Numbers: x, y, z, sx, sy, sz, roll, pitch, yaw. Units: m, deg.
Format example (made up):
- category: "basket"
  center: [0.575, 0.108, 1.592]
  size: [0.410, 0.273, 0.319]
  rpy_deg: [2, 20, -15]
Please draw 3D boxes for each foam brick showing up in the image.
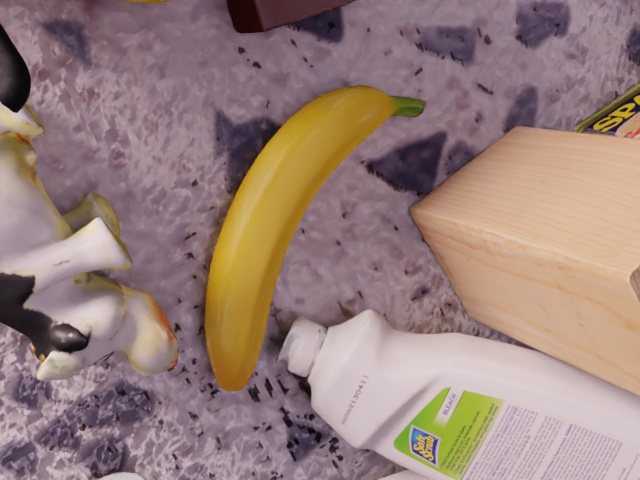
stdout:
- category: "foam brick"
  center: [-0.010, -0.143, 0.551]
  size: [0.078, 0.051, 0.053]
  rpy_deg: [-21, 107, -16]

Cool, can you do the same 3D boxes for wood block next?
- category: "wood block"
  center: [0.144, 0.007, 0.553]
  size: [0.090, 0.206, 0.090]
  rpy_deg: [-36, 110, -12]

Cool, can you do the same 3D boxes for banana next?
- category: "banana"
  center: [-0.016, -0.012, 0.580]
  size: [0.069, 0.037, 0.198]
  rpy_deg: [36, 86, -22]

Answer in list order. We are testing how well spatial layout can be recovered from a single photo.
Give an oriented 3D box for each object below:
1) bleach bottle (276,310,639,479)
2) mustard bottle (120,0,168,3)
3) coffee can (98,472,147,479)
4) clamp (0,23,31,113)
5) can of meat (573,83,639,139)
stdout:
- category: "bleach bottle"
  center: [0.099, 0.097, 0.597]
  size: [0.251, 0.068, 0.103]
  rpy_deg: [23, 109, -1]
- category: "mustard bottle"
  center: [-0.105, -0.212, 0.499]
  size: [0.096, 0.058, 0.192]
  rpy_deg: [3, 99, -16]
- category: "coffee can"
  center: [-0.089, 0.207, 0.555]
  size: [0.102, 0.103, 0.140]
  rpy_deg: [-39, 111, -11]
- category: "clamp"
  center: [-0.217, -0.151, 0.464]
  size: [0.164, 0.036, 0.210]
  rpy_deg: [-6, 87, -2]
- category: "can of meat"
  center: [0.214, -0.060, 0.635]
  size: [0.102, 0.084, 0.057]
  rpy_deg: [-33, 110, -12]
